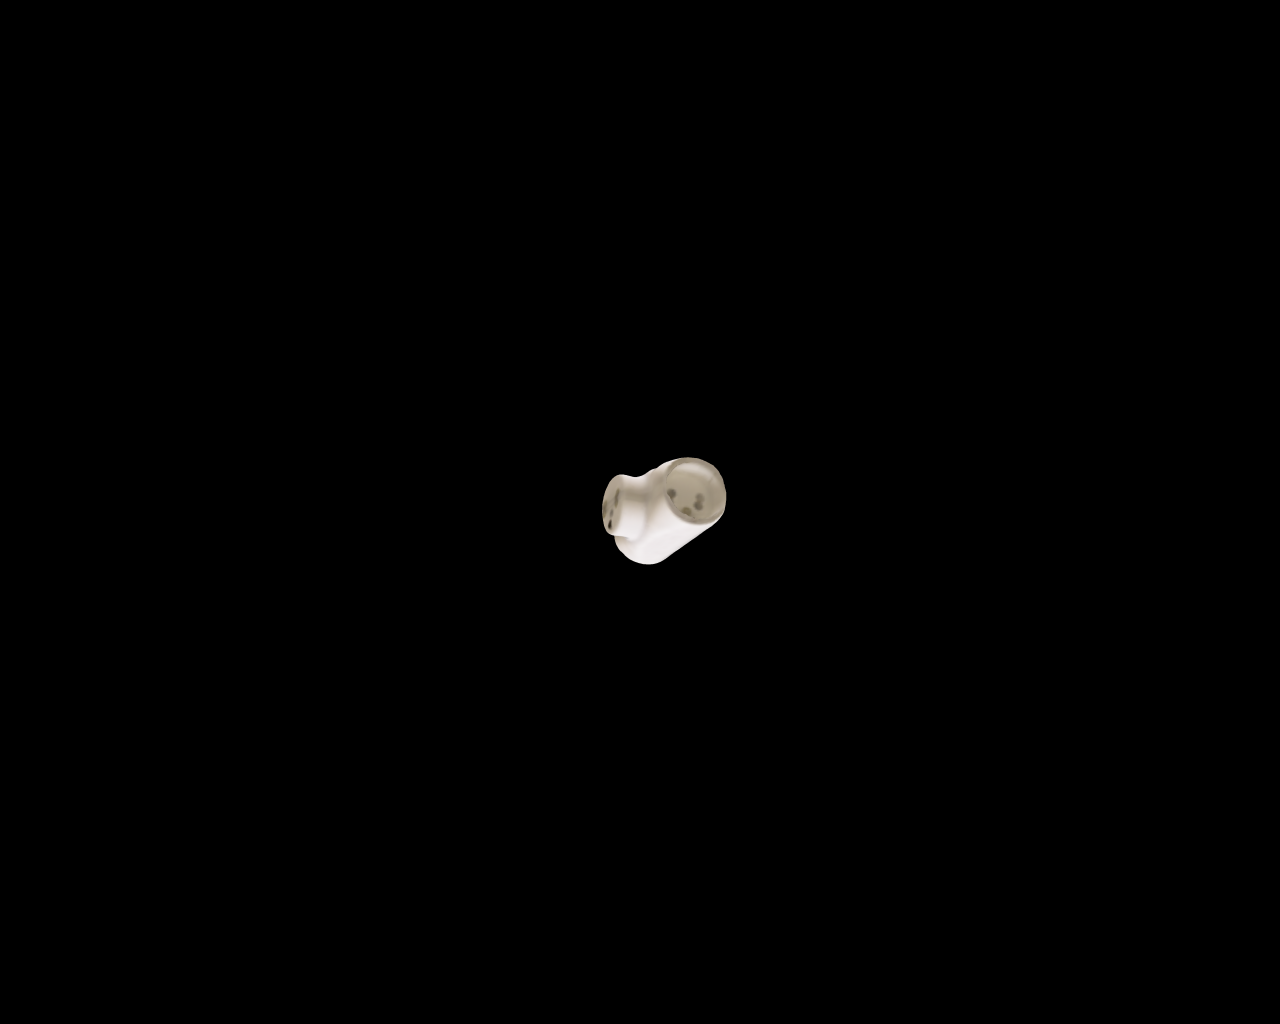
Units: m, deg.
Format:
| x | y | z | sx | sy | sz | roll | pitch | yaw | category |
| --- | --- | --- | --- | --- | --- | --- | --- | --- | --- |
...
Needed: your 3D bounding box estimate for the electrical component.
| x | y | z | sx | sy | sz | roll | pitch | yaw | category |
| --- | --- | --- | --- | --- | --- | --- | --- | --- | --- |
| 0.001 | -0.003 | 0.650 | 0.079 | 0.044 | 0.077 | 9 | -24 | -22 | electrical component |
